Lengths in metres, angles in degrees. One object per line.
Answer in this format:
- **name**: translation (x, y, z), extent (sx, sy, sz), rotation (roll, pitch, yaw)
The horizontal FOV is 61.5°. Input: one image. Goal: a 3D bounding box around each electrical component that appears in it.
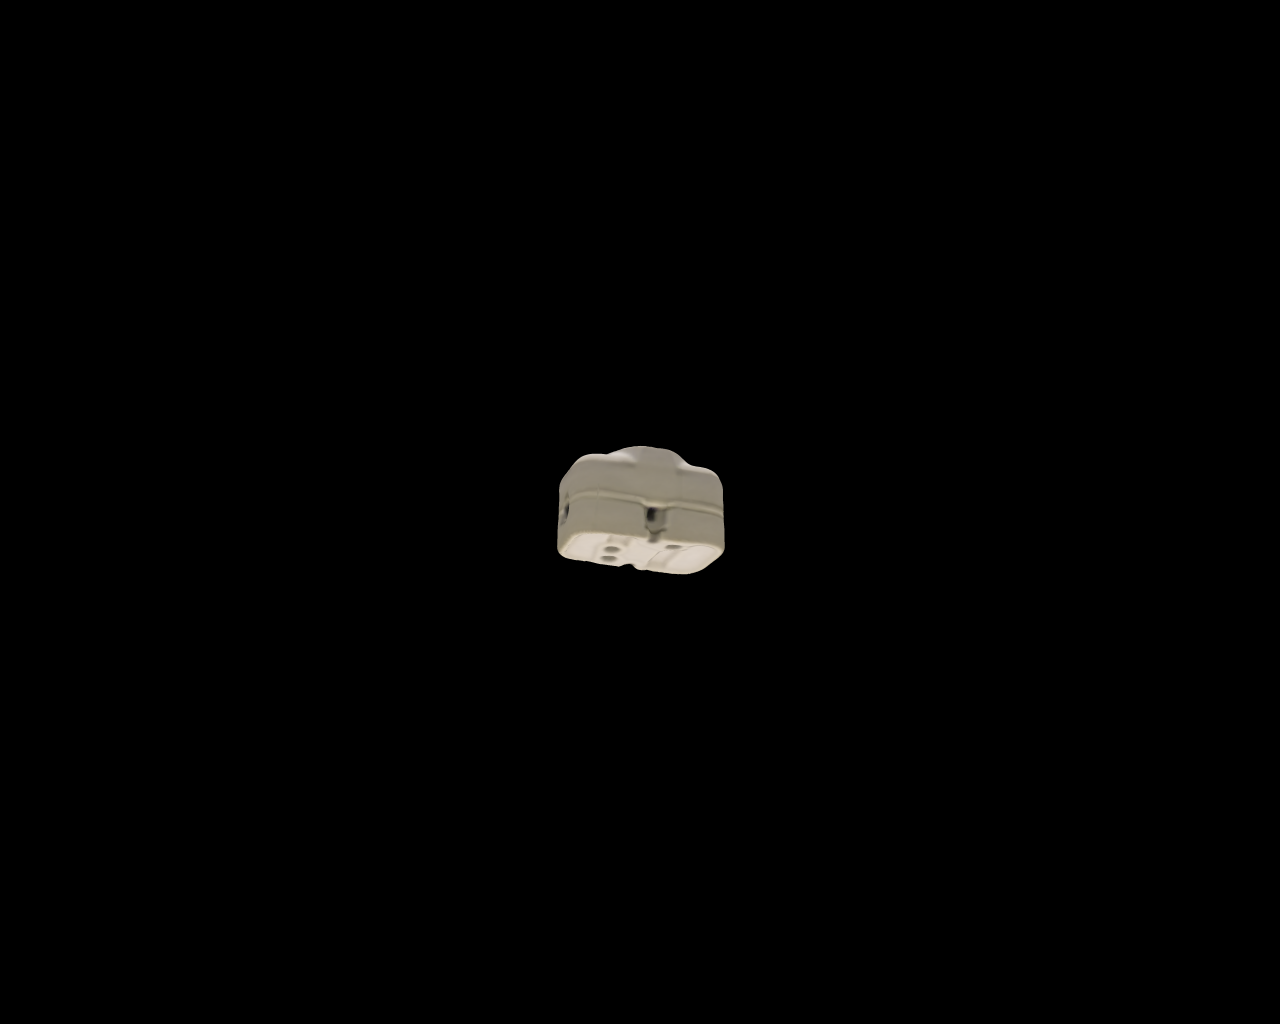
- **electrical component**: translation (0.001, -0.003, 0.650), extent (0.095, 0.059, 0.053), rotation (8, -24, -18)
